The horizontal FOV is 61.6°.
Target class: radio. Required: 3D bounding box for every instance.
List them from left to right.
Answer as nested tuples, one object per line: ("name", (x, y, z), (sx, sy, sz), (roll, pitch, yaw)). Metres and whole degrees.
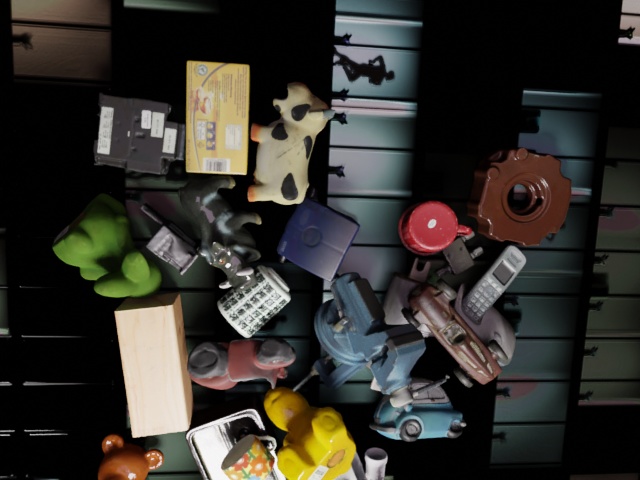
("radio", (-0.128, 0.391, 0.927), (0.131, 0.073, 0.229), (-21, 100, -4))

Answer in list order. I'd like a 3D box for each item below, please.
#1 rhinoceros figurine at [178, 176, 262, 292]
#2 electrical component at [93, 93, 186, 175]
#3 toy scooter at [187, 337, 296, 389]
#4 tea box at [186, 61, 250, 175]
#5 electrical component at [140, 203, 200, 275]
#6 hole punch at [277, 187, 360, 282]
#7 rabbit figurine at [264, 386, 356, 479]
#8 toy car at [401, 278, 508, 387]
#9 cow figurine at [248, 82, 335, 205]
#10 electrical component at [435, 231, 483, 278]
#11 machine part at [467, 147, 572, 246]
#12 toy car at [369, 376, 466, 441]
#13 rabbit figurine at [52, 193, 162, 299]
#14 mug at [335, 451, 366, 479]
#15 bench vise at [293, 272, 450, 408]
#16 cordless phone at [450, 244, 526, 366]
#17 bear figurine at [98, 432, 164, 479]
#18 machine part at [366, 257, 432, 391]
("rhinoceros figurine", (-0.150, -0.011, 0.839), (0.073, 0.112, 0.190), (-28, 91, 38))
("electrical component", (-0.278, -0.162, 0.842), (0.134, 0.058, 0.114), (9, 99, -8))
("toy scooter", (-0.120, 0.210, 0.894), (0.184, 0.135, 0.075), (-10, 60, 11))
("tea box", (-0.160, -0.189, 0.846), (0.098, 0.068, 0.169), (3, 97, -8))
("electrical component", (-0.247, -0.003, 0.859), (0.119, 0.075, 0.048), (40, 92, -14))
("hole punch", (-0.002, -0.003, 0.883), (0.116, 0.092, 0.142), (25, 98, -6))
("rabbit figurine", (-0.019, 0.309, 0.900), (0.122, 0.173, 0.162), (-56, 143, -1))
("toy car", (0.218, 0.153, 0.860), (0.089, 0.053, 0.202), (-39, 97, 7))
("cow figurine", (-0.045, -0.153, 0.857), (0.127, 0.085, 0.194), (6, 95, -1))
("electrical component", (0.239, 0.025, 0.946), (0.094, 0.021, 0.063), (-31, 100, -1))
("machine part", (0.345, -0.074, 0.928), (0.179, 0.056, 0.179), (-1, 99, -7))
("toy car", (0.170, 0.290, 0.937), (0.162, 0.109, 0.103), (2, 80, -16))
("rabbit figurine", (-0.307, 0.027, 0.831), (0.121, 0.159, 0.170), (-49, 116, -8))
("mug", (0.019, 0.423, 0.938), (0.107, 0.109, 0.080), (-26, 105, 10))
("bench vise", (0.059, 0.180, 0.859), (0.129, 0.240, 0.224), (-19, 67, -43))
("cordless phone", (0.312, 0.111, 0.938), (0.146, 0.089, 0.184), (42, 87, -10))
("bear figurine", (-0.348, 0.433, 0.883), (0.120, 0.132, 0.195), (29, 100, -10))
("machine part", (0.135, 0.146, 0.923), (0.079, 0.079, 0.243), (18, 96, -9))
